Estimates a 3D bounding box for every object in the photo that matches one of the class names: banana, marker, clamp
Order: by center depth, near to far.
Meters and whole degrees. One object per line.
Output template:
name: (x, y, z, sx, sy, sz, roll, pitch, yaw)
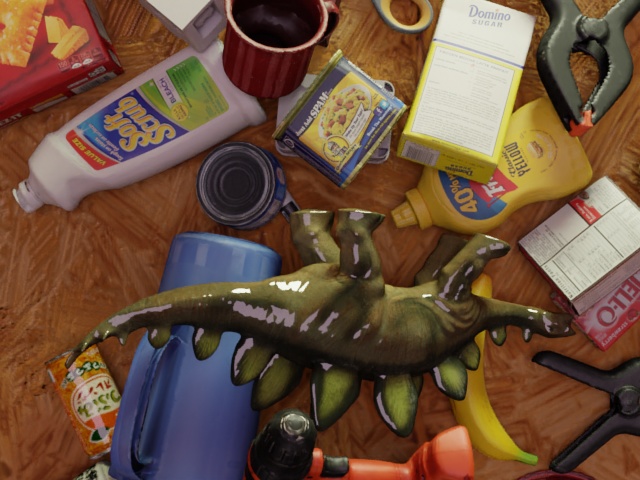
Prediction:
clamp: (0.246, -0.203, 1.021, 0.164, 0.036, 0.210, 16, 74, -5)
clamp: (0.290, 0.149, 1.047, 0.171, 0.039, 0.120, -18, 95, -4)
banana: (0.157, 0.134, 1.052, 0.069, 0.037, 0.198, -14, 90, -16)
marker: (-0.007, 0.001, 1.062, 0.020, 0.020, 0.121, -36, 89, 0)

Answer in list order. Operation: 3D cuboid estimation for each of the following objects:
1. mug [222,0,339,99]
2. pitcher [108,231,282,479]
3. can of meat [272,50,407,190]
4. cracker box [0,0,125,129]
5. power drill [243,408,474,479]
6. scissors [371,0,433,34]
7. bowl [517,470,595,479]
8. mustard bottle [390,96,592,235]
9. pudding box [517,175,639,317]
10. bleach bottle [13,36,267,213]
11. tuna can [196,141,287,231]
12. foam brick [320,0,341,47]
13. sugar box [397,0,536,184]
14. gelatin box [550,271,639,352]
mug: (-0.035, -0.188, 0.980, 0.117, 0.082, 0.093, -24, 69, -23)
pitcher: (-0.114, 0.117, 0.997, 0.144, 0.149, 0.243, 13, 83, -16)
can of meat: (0.019, -0.109, 0.986, 0.084, 0.057, 0.102, 38, 90, -1)
cracker box: (-0.312, -0.231, 1.043, 0.164, 0.072, 0.214, -24, 89, 0)
power drill: (0.030, 0.190, 0.902, 0.187, 0.185, 0.057, 4, 60, -11)
scissors: (0.032, -0.255, 1.065, 0.202, 0.016, 0.096, 1, 90, 1)
bowl: (0.235, 0.309, 1.039, 0.162, 0.055, 0.162, 0, 90, 2)
mustard bottle: (0.159, -0.059, 1.040, 0.191, 0.058, 0.096, -25, 80, 1)
pudding box: (0.261, 0.004, 1.025, 0.113, 0.039, 0.090, -39, 55, 6)
bleach bottle: (-0.184, -0.096, 1.045, 0.251, 0.068, 0.102, -32, 84, 2)
tuna can: (-0.078, -0.053, 1.046, 0.086, 0.033, 0.086, -2, 85, 17)
foam brick: (-0.023, -0.228, 1.048, 0.078, 0.051, 0.053, 16, 91, 1)
sugar box: (0.141, -0.148, 1.017, 0.093, 0.048, 0.176, 19, 63, 1)
gelatin box: (0.285, 0.053, 1.051, 0.089, 0.030, 0.073, -43, 89, 1)
